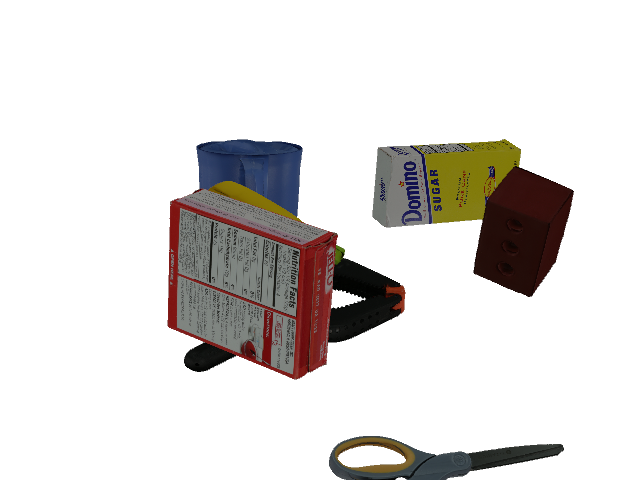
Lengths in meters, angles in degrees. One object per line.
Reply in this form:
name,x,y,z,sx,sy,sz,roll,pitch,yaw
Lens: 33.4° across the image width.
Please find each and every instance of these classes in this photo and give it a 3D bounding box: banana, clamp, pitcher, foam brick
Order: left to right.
banana,-0.054,-0.016,0.807,0.069,0.037,0.198,37,-4,-28
pitcher,-0.090,-0.004,1.353,0.145,0.243,0.148,10,16,35
clamp,-0.027,0.063,1.011,0.210,0.164,0.036,5,-41,7
foam brick,0.158,-0.007,0.835,0.053,0.078,0.051,24,45,23

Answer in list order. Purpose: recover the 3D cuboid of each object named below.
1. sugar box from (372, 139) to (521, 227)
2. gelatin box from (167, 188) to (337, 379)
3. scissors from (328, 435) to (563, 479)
sugar box,0.154,-0.070,1.299,0.176,0.093,0.048,-7,25,-22
gelatin box,-0.036,0.021,0.542,0.089,0.073,0.030,18,27,30
scissors,0.107,0.199,0.873,0.201,0.016,0.096,5,44,-3
